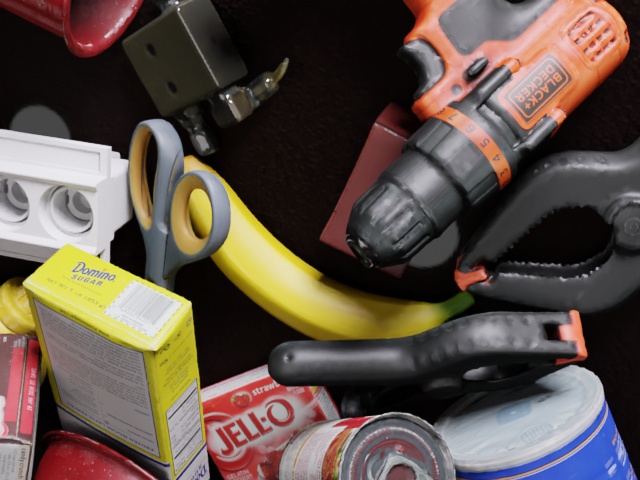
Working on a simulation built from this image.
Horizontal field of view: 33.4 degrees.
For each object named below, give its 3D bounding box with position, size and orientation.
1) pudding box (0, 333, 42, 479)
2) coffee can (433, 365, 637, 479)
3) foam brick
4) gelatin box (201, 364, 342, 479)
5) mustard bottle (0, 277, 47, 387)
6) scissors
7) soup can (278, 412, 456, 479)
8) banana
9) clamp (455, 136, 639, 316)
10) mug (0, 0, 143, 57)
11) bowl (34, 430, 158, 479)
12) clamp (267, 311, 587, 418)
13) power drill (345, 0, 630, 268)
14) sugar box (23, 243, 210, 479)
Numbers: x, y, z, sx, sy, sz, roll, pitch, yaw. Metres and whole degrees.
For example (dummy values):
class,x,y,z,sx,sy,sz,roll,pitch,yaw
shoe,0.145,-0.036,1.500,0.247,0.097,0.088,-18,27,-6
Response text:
class,x,y,z,sx,sy,sz,roll,pitch,yaw
pudding box,-0.195,0.126,0.654,0.039,0.090,0.114,6,127,-13
coffee can,0.136,0.158,0.617,0.103,0.102,0.140,-19,104,21
foam brick,0.043,-0.029,0.603,0.053,0.051,0.078,27,114,3
gelatin box,-0.033,0.121,0.689,0.089,0.030,0.073,-23,102,21
mustard bottle,-0.239,0.083,0.716,0.192,0.058,0.096,-39,98,24
scissors,-0.087,0.027,0.650,0.096,0.016,0.202,24,122,42
soup can,0.023,0.134,0.603,0.068,0.068,0.102,49,157,-6
banana,-0.009,0.019,0.645,0.198,0.037,0.069,26,94,3
clamp,0.171,-0.023,0.578,0.210,0.036,0.164,-13,104,15
mug,-0.141,-0.170,0.588,0.081,0.093,0.117,27,83,10
bowl,-0.133,0.197,0.689,0.162,0.055,0.162,26,146,19
clamp,0.066,0.075,0.616,0.171,0.120,0.039,-8,71,13
power drill,0.039,-0.104,0.536,0.184,0.057,0.187,-43,94,-13
sugar box,-0.119,0.091,0.652,0.093,0.048,0.176,24,142,21
